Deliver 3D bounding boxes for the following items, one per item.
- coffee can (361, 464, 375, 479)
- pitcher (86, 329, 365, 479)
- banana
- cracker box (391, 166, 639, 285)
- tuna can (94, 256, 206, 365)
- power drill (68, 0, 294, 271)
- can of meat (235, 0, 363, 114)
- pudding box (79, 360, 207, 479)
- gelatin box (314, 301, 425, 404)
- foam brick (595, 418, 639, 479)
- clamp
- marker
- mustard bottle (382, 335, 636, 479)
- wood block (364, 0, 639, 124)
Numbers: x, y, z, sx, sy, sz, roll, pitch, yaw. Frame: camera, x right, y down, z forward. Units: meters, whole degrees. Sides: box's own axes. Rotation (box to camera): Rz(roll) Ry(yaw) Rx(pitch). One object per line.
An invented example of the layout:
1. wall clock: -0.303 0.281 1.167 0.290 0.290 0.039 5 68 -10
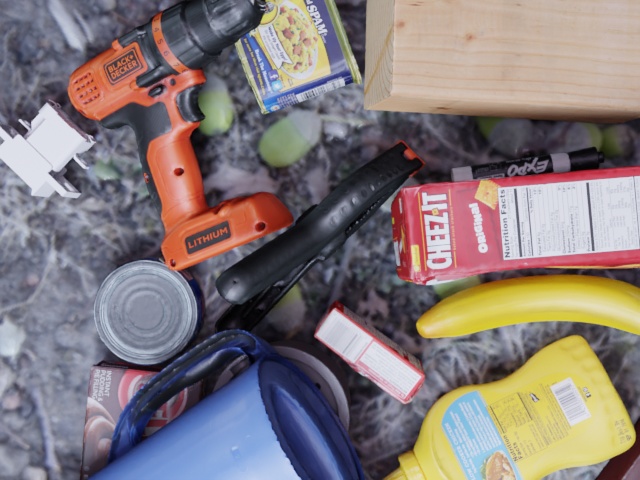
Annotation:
1. coffee can: -0.005 0.246 0.815 0.140 0.103 0.103 -36 89 2
2. pitcher: -0.100 0.185 0.764 0.243 0.149 0.145 -32 106 14
3. banana: 0.176 0.053 0.828 0.198 0.069 0.037 1 116 12
4. cracker box: 0.163 -0.009 0.778 0.213 0.164 0.072 -5 88 2
5. tuna can: -0.136 0.056 0.853 0.086 0.034 0.086 0 91 3
6. power drill: -0.090 -0.084 0.814 0.185 0.057 0.187 -23 89 30
7. can of meat: -0.022 -0.158 0.838 0.084 0.057 0.102 -20 90 3
8. pudding box: -0.140 0.157 0.851 0.090 0.039 0.113 6 91 1
9. gelatin box: 0.038 0.086 0.828 0.089 0.073 0.030 37 93 0
10. foam brick: 0.257 0.185 0.831 0.053 0.051 0.078 35 91 1
11. clamp: -0.005 0.001 0.818 0.209 0.165 0.036 -40 82 -22
12. marker: 0.166 -0.057 0.850 0.121 0.020 0.020 -9 90 2
13. mustard bottle: 0.137 0.154 0.825 0.191 0.058 0.096 -25 72 -1
14. wood block: 0.144 -0.140 0.796 0.206 0.091 0.090 2 90 -10
